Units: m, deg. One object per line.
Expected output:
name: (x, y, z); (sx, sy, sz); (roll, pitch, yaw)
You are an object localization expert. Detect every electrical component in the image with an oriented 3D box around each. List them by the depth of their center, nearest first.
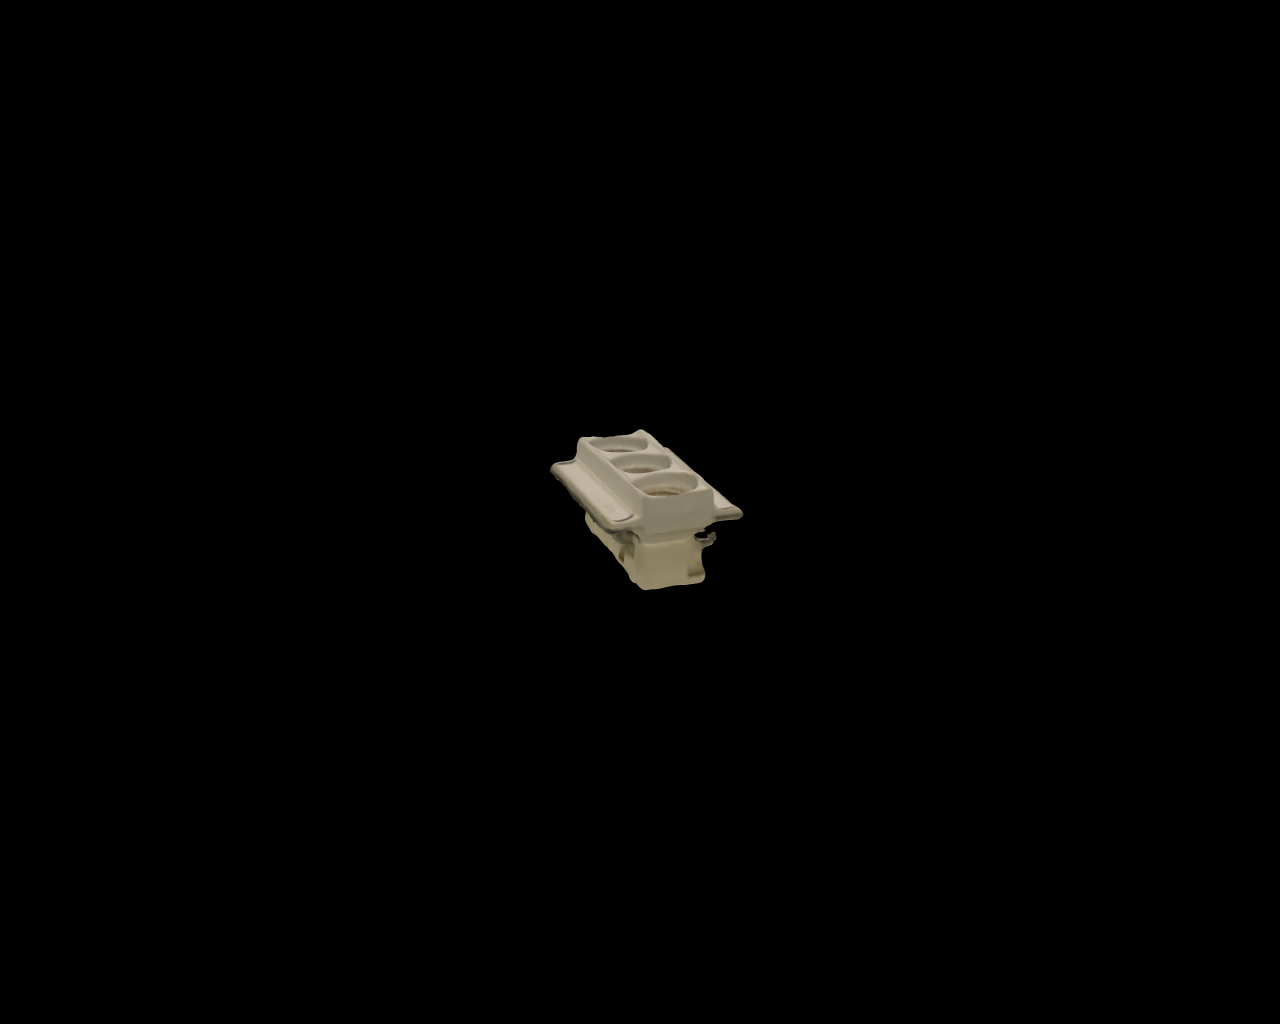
electrical component: (0.001, -0.003, 0.650); (0.079, 0.063, 0.121); (-7, 22, -18)
